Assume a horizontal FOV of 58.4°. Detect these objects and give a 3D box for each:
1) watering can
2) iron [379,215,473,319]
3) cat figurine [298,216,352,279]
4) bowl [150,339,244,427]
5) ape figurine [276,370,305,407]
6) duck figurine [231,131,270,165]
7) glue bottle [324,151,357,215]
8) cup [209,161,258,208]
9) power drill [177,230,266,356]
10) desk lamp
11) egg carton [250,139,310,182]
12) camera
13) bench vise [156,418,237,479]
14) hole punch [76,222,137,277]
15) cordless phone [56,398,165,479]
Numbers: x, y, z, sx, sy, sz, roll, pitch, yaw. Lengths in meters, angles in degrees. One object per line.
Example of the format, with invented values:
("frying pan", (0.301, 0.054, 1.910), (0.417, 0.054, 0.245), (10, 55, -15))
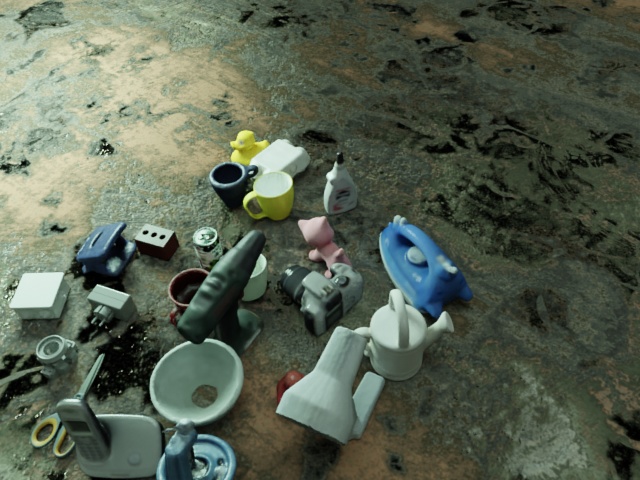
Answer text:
("watering can", (0.147, 0.160, 1.024), (0.173, 0.194, 0.100), (-22, 52, -14))
("iron", (0.198, 0.028, 1.167), (0.119, 0.141, 0.257), (-26, 53, -17))
("cat figurine", (0.011, 0.004, 1.214), (0.067, 0.118, 0.127), (-32, 55, -21))
("bowl", (-0.215, 0.268, 1.034), (0.167, 0.075, 0.167), (-2, 50, 2))
("ape figurine", (-0.046, 0.264, 1.015), (0.078, 0.092, 0.076), (-24, 52, -16))
("duck figurine", (-0.179, -0.239, 1.453), (0.104, 0.086, 0.077), (-18, 51, -11))
("glue bottle", (0.045, -0.132, 1.291), (0.078, 0.173, 0.037), (-21, 51, -13))
("cup", (-0.197, -0.129, 1.355), (0.118, 0.095, 0.091), (-23, 52, -15))
("power drill", (-0.166, 0.117, 1.070), (0.075, 0.209, 0.230), (23, 55, 22))
("desk lamp", (0.024, 0.251, 0.942), (0.117, 0.214, 0.203), (19, 53, 18))
("egg carton", (-0.101, -0.183, 1.411), (0.107, 0.069, 0.150), (31, 58, 26))
("camera", (-0.003, 0.093, 1.151), (0.136, 0.101, 0.143), (35, 60, 28))
("bench vise", (-0.192, 0.371, 0.850), (0.121, 0.220, 0.207), (-1, 50, 3))
("hole punch", (-0.474, 0.015, 1.253), (0.101, 0.091, 0.109), (10, 51, 12))
("cordless phone", (-0.338, 0.314, 0.930), (0.147, 0.185, 0.094), (-3, 50, 2))
